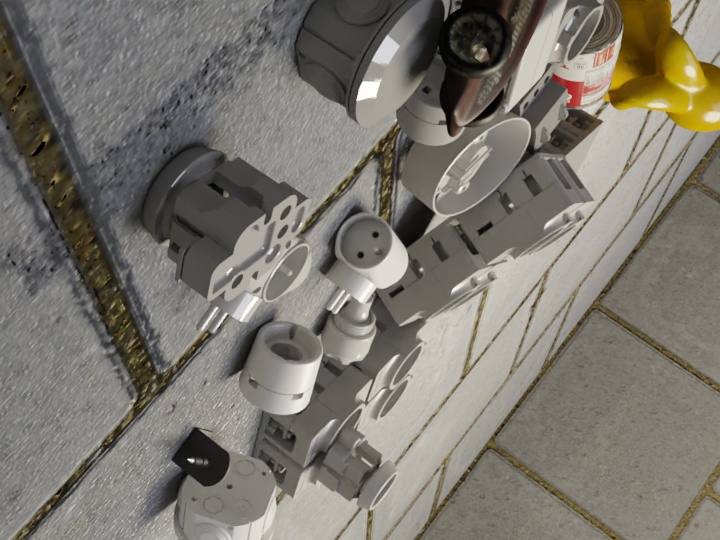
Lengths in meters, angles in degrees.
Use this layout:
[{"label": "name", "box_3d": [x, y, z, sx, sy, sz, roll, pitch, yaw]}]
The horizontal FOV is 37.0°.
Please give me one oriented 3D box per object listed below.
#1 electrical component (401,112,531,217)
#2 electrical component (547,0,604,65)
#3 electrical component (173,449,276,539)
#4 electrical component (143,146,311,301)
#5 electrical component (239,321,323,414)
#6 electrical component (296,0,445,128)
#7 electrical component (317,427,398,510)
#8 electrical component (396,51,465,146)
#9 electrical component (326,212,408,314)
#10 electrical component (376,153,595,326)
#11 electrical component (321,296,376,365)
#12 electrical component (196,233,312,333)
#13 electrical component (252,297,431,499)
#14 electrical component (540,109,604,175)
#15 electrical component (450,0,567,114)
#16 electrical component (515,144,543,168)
[{"label": "electrical component", "box_3d": [0.081, -0.090, 0.845, 0.099, 0.064, 0.099, -49, 163, -20]}, {"label": "electrical component", "box_3d": [0.154, -0.199, 0.851, 0.089, 0.056, 0.050, -34, 154, -52]}, {"label": "electrical component", "box_3d": [-0.104, 0.184, 0.842, 0.080, 0.080, 0.051, -40, 153, -43]}, {"label": "electrical component", "box_3d": [-0.072, -0.026, 0.547, 0.078, 0.057, 0.058, -41, 159, -41]}, {"label": "electrical component", "box_3d": [-0.057, 0.071, 0.794, 0.055, 0.055, 0.047, -34, 150, -52]}, {"label": "electrical component", "box_3d": [0.006, -0.123, 0.588, 0.080, 0.051, 0.080, -49, 163, -20]}, {"label": "electrical component", "box_3d": [-0.001, 0.176, 0.939, 0.048, 0.055, 0.066, -38, 156, -46]}, {"label": "electrical component", "box_3d": [0.052, -0.117, 0.729, 0.055, 0.055, 0.047, -47, 166, -26]}, {"label": "electrical component", "box_3d": [0.000, 0.000, 0.834, 0.079, 0.043, 0.077, -54, 165, -2]}, {"label": "electrical component", "box_3d": [0.111, -0.023, 0.951, 0.186, 0.060, 0.105, -36, 171, 21]}, {"label": "electrical component", "box_3d": [-0.007, 0.045, 0.907, 0.043, 0.043, 0.062, -35, 153, -50]}, {"label": "electrical component", "box_3d": [-0.070, 0.004, 0.638, 0.079, 0.044, 0.077, -55, 164, 3]}, {"label": "electrical component", "box_3d": [-0.013, 0.115, 0.998, 0.186, 0.060, 0.105, -42, 160, -39]}, {"label": "electrical component", "box_3d": [0.173, -0.104, 1.088, 0.150, 0.062, 0.089, -39, 158, -43]}, {"label": "electrical component", "box_3d": [0.101, -0.170, 0.749, 0.061, 0.062, 0.096, -47, 162, -27]}, {"label": "electrical component", "box_3d": [0.128, -0.114, 0.950, 0.045, 0.055, 0.045, -49, 163, -21]}]
